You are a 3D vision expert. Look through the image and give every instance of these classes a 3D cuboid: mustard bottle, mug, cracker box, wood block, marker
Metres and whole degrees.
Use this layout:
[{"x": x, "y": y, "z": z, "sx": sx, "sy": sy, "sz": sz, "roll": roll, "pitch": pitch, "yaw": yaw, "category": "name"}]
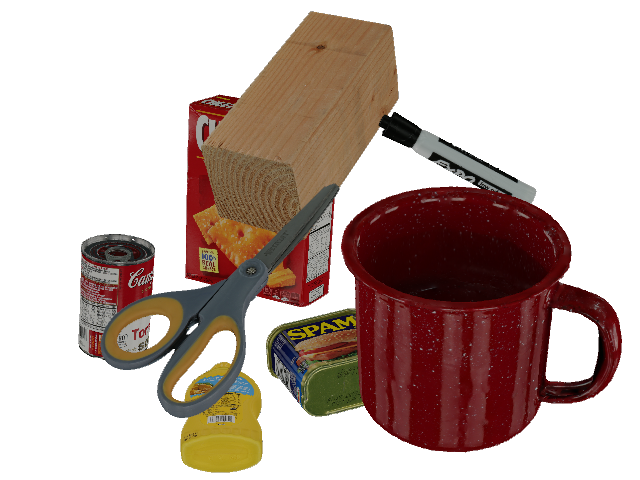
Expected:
[{"x": -0.121, "y": 0.208, "z": 1.326, "sx": 0.096, "sy": 0.058, "sz": 0.191, "roll": -2, "pitch": 26, "yaw": -3, "category": "mustard bottle"}, {"x": 0.067, "y": 0.037, "z": 0.450, "sx": 0.117, "sy": 0.081, "sz": 0.093, "roll": 10, "pitch": 34, "yaw": 20, "category": "mug"}, {"x": -0.070, "y": -0.045, "z": 1.215, "sx": 0.164, "sy": 0.214, "sz": 0.072, "roll": 13, "pitch": 22, "yaw": 26, "category": "cracker box"}, {"x": -0.012, "y": -0.109, "z": 0.970, "sx": 0.091, "sy": 0.090, "sz": 0.205, "roll": 15, "pitch": 50, "yaw": 23, "category": "wood block"}, {"x": 0.096, "y": -0.056, "z": 0.752, "sx": 0.121, "sy": 0.020, "sz": 0.020, "roll": 28, "pitch": -3, "yaw": -5, "category": "marker"}]

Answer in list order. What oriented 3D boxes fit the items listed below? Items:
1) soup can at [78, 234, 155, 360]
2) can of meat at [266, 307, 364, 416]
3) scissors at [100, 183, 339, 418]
[{"x": -0.192, "y": 0.054, "z": 1.001, "sx": 0.068, "sy": 0.102, "sz": 0.068, "roll": 6, "pitch": 21, "yaw": -3, "category": "soup can"}, {"x": 0.013, "y": 0.110, "z": 0.962, "sx": 0.102, "sy": 0.057, "sz": 0.084, "roll": -12, "pitch": 26, "yaw": -20, "category": "can of meat"}, {"x": -0.064, "y": 0.023, "z": 0.664, "sx": 0.096, "sy": 0.016, "sz": 0.201, "roll": 12, "pitch": 48, "yaw": 14, "category": "scissors"}]
